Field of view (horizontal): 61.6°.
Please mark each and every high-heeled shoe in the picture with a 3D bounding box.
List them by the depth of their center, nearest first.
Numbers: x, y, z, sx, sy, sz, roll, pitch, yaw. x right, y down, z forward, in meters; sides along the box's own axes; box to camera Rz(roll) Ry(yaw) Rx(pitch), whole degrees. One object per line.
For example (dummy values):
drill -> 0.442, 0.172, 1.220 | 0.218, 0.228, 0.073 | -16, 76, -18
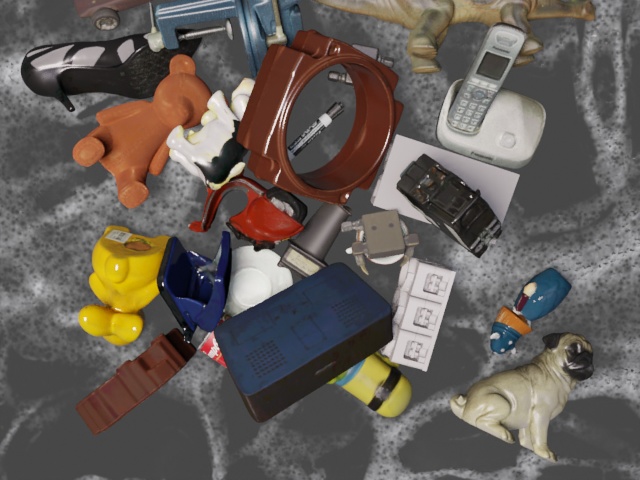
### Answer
high-heeled shoe -> -0.306, -0.271, 0.787 | 0.249, 0.086, 0.145 | -32, 63, -15

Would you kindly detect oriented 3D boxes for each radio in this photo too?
radio -> -0.024, 0.132, 0.748 | 0.230, 0.131, 0.073 | -27, 136, -19

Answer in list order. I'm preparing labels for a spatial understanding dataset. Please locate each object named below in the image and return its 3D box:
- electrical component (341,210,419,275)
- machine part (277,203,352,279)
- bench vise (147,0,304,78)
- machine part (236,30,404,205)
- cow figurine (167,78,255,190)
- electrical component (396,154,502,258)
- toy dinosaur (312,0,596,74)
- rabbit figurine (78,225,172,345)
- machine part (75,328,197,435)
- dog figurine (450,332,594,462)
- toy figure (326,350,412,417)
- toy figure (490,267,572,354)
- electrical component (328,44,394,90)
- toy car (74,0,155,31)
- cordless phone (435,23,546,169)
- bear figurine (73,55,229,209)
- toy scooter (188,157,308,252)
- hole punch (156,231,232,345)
electrical component -> 0.087, 0.002, 0.763 | 0.102, 0.045, 0.078 | -15, 66, -2
machine part -> -0.002, -0.002, 0.818 | 0.084, 0.039, 0.138 | 30, 97, 4
bench vise -> -0.113, -0.302, 0.705 | 0.241, 0.223, 0.129 | -12, 61, -2
machine part -> 0.006, -0.157, 0.722 | 0.201, 0.087, 0.201 | 13, 105, -40
cow figurine -> -0.122, -0.149, 0.740 | 0.098, 0.068, 0.167 | 41, 67, 1
electrical component -> 0.163, -0.050, 0.703 | 0.058, 0.114, 0.134 | -47, 51, 3
toy dinosaur -> 0.161, -0.341, 0.755 | 0.472, 0.105, 0.198 | 0, 87, -3
rabbit figurine -> -0.278, 0.085, 0.782 | 0.122, 0.162, 0.173 | 13, 114, -14
machine part -> -0.263, 0.198, 0.774 | 0.179, 0.179, 0.056 | -39, 92, 4
dog figurine -> 0.310, 0.212, 0.823 | 0.172, 0.121, 0.190 | 23, 81, -6
toy figure -> 0.056, 0.198, 0.813 | 0.180, 0.089, 0.082 | 40, 100, -7
toy figure -> 0.315, 0.111, 0.823 | 0.064, 0.058, 0.154 | 43, 99, 2
electrical component -> 0.061, -0.255, 0.798 | 0.094, 0.021, 0.063 | 9, 96, -2
toy car -> -0.252, -0.365, 0.769 | 0.202, 0.053, 0.089 | -22, 80, 3
cordless phone -> 0.251, -0.196, 0.726 | 0.147, 0.089, 0.184 | 17, 138, -2
bear figurine -> -0.229, -0.158, 0.759 | 0.196, 0.132, 0.120 | -33, 122, 7
toy scooter -> -0.118, -0.043, 0.794 | 0.184, 0.075, 0.135 | 37, 94, 0
hole punch -> -0.161, 0.059, 0.758 | 0.092, 0.142, 0.115 | -11, 130, 3
